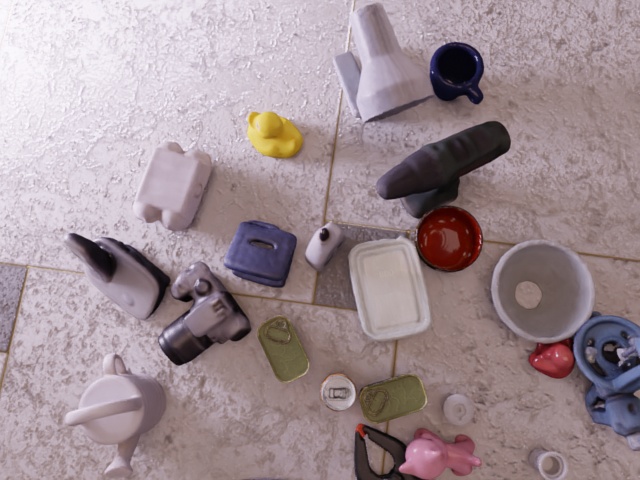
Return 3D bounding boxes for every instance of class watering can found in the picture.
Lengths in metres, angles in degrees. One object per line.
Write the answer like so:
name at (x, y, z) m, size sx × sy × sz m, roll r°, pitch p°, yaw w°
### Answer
watering can at (-0.303, 0.260, 0.857) m, size 0.101 × 0.194 × 0.173 m, roll -33°, pitch 80°, yaw -5°

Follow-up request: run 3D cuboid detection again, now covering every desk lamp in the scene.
desk lamp at (0.094, -0.274, 0.947) m, size 0.118 × 0.213 × 0.203 m, roll -20°, pitch 79°, yaw -3°

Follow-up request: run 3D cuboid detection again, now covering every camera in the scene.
camera at (-0.203, 0.127, 0.929) m, size 0.137 × 0.101 × 0.143 m, roll -38°, pitch 81°, yaw -6°

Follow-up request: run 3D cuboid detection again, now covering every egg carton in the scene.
egg carton at (-0.252, -0.093, 0.988) m, size 0.107 × 0.069 × 0.150 m, roll 16°, pitch 80°, yaw 4°

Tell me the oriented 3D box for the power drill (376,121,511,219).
power drill at (0.185, -0.103, 0.915) m, size 0.229 × 0.208 × 0.075 m, roll -29°, pitch 80°, yaw -5°

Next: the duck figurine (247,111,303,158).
duck figurine at (-0.080, -0.191, 0.997) m, size 0.104 × 0.086 × 0.077 m, roll 25°, pitch 80°, yaw 5°

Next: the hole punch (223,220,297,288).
hole punch at (-0.099, 0.019, 0.954) m, size 0.108 × 0.091 × 0.101 m, roll 14°, pitch 80°, yaw 3°

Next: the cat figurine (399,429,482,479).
cat figurine at (0.184, 0.333, 0.878) m, size 0.127 × 0.118 × 0.067 m, roll 6°, pitch 79°, yaw 2°

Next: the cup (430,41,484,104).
cup at (0.240, -0.275, 1.006) m, size 0.092 × 0.095 × 0.117 m, roll -33°, pitch 80°, yaw -6°

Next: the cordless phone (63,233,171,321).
cordless phone at (-0.324, 0.053, 0.901) m, size 0.147 × 0.185 × 0.094 m, roll 34°, pitch 81°, yaw 7°

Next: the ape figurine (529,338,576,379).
ape figurine at (0.379, 0.186, 0.917) m, size 0.078 × 0.092 × 0.076 m, roll -18°, pitch 79°, yaw -3°

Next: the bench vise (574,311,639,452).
bench vise at (0.467, 0.201, 0.849) m, size 0.121 × 0.220 × 0.207 m, roll -29°, pitch 80°, yaw -5°

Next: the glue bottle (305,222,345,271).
glue bottle at (0.008, 0.003, 0.914) m, size 0.037 × 0.173 × 0.078 m, roll 39°, pitch 82°, yaw 8°

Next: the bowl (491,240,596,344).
bowl at (0.357, 0.086, 0.946) m, size 0.167 × 0.075 × 0.167 m, roll 0°, pitch 79°, yaw 1°
